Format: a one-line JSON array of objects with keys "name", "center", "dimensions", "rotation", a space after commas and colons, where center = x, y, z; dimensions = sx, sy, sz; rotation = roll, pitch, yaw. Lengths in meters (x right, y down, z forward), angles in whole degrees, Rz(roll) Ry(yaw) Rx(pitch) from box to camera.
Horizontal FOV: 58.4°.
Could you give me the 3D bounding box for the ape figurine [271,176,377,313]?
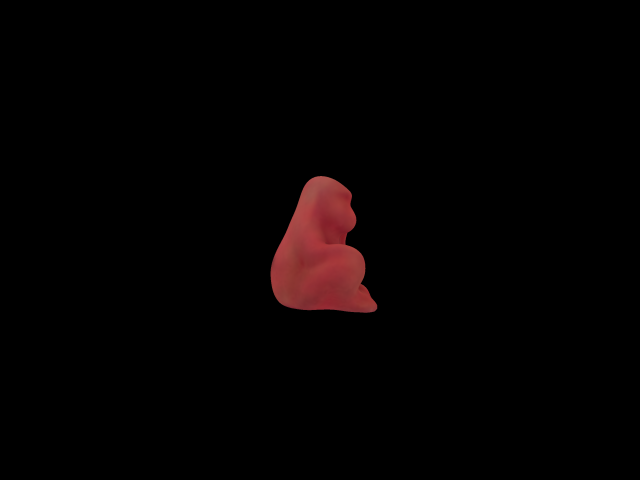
[{"name": "ape figurine", "center": [0.004, 0.001, 0.400], "dimensions": [0.076, 0.092, 0.078], "rotation": [1, 4, 11]}]
